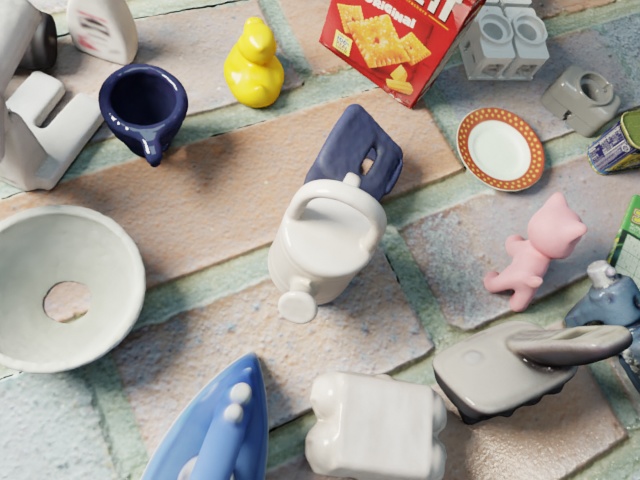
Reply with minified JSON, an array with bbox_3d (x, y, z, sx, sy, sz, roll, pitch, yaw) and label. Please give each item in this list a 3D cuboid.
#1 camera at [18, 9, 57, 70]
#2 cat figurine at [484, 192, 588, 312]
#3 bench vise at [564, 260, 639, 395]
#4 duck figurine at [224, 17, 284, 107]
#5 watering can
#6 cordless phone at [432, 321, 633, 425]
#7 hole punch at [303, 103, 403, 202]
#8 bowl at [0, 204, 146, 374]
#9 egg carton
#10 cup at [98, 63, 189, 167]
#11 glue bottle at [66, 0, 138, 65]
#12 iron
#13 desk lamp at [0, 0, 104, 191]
[{"bbox_3d":[-0.373,-0.222,0.633,0.137,0.100,0.143,3,69,-12],"label":"camera"},{"bbox_3d":[0.268,0.012,0.686,0.067,0.117,0.128,33,66,1],"label":"cat figurine"},{"bbox_3d":[0.382,0.109,0.619,0.207,0.219,0.122,33,66,1],"label":"bench vise"},{"bbox_3d":[-0.079,-0.226,0.712,0.077,0.086,0.104,-2,70,-14],"label":"duck figurine"},{"bbox_3d":[0.007,0.003,0.586,0.101,0.194,0.173,4,68,-11],"label":"watering can"},{"bbox_3d":[0.214,0.126,0.592,0.148,0.185,0.094,-22,75,-20],"label":"cordless phone"},{"bbox_3d":[0.048,-0.093,0.689,0.101,0.091,0.109,29,66,-1],"label":"hole punch"},{"bbox_3d":[-0.257,0.054,0.570,0.167,0.074,0.167,5,69,-11],"label":"bowl"},{"bbox_3d":[0.059,0.194,0.593,0.150,0.069,0.107,10,68,-9],"label":"egg carton"},{"bbox_3d":[-0.191,-0.122,0.641,0.092,0.095,0.117,-11,72,-17],"label":"cup"},{"bbox_3d":[-0.250,-0.270,0.641,0.078,0.173,0.037,14,67,-7],"label":"glue bottle"},{"bbox_3d":[-0.100,0.210,0.510,0.118,0.141,0.258,20,66,-5],"label":"iron"},{"bbox_3d":[-0.317,-0.130,0.550,0.118,0.213,0.203,26,66,-2],"label":"desk lamp"}]
